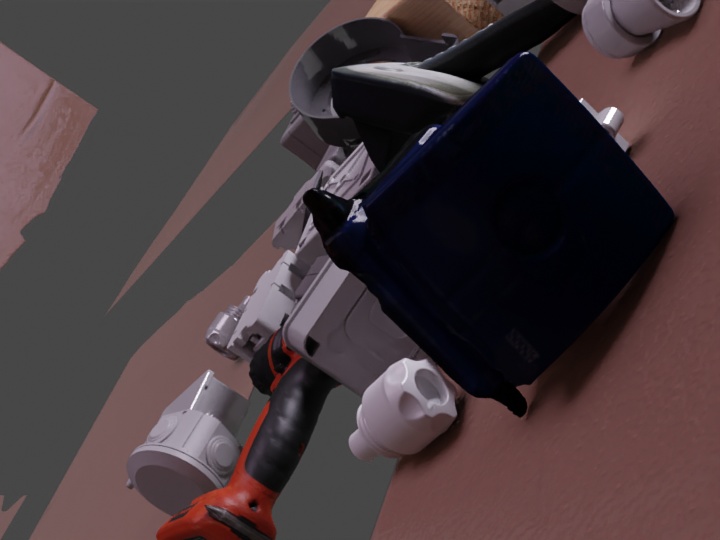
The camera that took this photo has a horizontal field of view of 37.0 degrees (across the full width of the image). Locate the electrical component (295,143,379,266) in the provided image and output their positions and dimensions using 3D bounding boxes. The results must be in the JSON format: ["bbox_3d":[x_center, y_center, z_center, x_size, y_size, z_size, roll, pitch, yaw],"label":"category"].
[{"bbox_3d":[0.007,-0.057,0.879,0.109,0.056,0.108,-44,17,35],"label":"electrical component"}]

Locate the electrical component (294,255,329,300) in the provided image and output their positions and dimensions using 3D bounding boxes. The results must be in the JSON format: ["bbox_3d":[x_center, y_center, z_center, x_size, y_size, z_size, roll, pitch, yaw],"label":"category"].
[{"bbox_3d":[0.000,0.000,0.789,0.075,0.047,0.083,-58,15,-13],"label":"electrical component"}]

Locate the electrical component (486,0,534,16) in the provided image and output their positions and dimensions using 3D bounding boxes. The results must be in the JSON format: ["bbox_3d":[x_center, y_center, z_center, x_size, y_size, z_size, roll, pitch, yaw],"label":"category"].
[{"bbox_3d":[0.143,-0.243,0.870,0.050,0.056,0.089,-60,15,-20],"label":"electrical component"}]

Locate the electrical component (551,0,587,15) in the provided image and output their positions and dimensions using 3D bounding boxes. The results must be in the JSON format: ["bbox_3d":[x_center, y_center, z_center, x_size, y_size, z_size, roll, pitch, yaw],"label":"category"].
[{"bbox_3d":[0.153,-0.234,0.725,0.060,0.108,0.108,-31,27,44],"label":"electrical component"}]

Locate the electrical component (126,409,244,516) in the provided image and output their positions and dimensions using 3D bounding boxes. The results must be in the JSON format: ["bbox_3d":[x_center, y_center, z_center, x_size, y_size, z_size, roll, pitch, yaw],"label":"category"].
[{"bbox_3d":[-0.128,0.147,0.802,0.080,0.080,0.051,-40,15,44],"label":"electrical component"}]

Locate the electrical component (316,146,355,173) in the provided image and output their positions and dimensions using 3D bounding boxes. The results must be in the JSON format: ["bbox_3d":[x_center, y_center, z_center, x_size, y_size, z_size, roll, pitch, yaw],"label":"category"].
[{"bbox_3d":[-0.011,-0.114,1.089,0.076,0.047,0.083,-35,24,52],"label":"electrical component"}]

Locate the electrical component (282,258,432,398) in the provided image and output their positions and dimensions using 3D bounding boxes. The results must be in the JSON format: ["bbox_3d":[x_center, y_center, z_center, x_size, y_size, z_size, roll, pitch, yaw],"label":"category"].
[{"bbox_3d":[0.016,0.017,0.636,0.113,0.078,0.057,-56,17,-5],"label":"electrical component"}]

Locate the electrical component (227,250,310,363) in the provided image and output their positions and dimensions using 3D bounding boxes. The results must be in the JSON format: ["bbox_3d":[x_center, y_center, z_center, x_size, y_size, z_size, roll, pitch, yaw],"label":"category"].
[{"bbox_3d":[-0.061,0.038,0.877,0.050,0.056,0.089,-42,19,40],"label":"electrical component"}]

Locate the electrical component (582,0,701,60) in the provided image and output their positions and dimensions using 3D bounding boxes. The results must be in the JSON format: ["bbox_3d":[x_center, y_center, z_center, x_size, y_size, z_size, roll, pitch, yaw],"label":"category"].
[{"bbox_3d":[0.162,-0.153,0.624,0.055,0.045,0.045,-31,27,58],"label":"electrical component"}]

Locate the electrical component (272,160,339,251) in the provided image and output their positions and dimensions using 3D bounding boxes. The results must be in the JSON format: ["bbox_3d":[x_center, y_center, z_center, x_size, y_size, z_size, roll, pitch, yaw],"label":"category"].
[{"bbox_3d":[-0.039,-0.054,1.031,0.089,0.050,0.055,-49,15,18],"label":"electrical component"}]

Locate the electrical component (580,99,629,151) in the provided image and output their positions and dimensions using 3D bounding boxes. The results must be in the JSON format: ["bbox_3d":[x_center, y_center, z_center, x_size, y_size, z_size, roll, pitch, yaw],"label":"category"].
[{"bbox_3d":[0.107,-0.053,0.572,0.066,0.048,0.055,-35,16,52],"label":"electrical component"}]

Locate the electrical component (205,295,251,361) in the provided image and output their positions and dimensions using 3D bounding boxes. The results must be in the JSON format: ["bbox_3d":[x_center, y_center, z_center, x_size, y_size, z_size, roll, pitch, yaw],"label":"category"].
[{"bbox_3d":[-0.122,0.055,1.067,0.062,0.043,0.043,-57,14,-17],"label":"electrical component"}]

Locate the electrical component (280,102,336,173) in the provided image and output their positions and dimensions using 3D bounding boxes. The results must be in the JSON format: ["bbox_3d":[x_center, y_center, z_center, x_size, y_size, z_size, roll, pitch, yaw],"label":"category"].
[{"bbox_3d":[-0.041,-0.147,1.159,0.061,0.096,0.061,-41,19,44],"label":"electrical component"}]

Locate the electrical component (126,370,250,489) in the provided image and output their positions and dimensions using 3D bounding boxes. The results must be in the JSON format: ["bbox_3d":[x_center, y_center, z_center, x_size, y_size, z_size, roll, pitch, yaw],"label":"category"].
[{"bbox_3d":[-0.144,0.146,0.912,0.100,0.048,0.099,-41,19,42],"label":"electrical component"}]

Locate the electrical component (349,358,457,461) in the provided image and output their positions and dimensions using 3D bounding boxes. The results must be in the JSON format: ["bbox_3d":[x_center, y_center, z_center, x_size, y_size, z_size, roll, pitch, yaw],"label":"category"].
[{"bbox_3d":[0.018,0.077,0.560,0.062,0.043,0.043,-46,16,34],"label":"electrical component"}]
